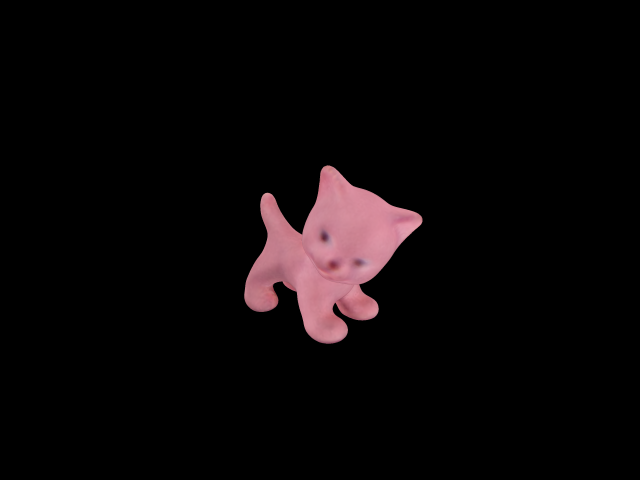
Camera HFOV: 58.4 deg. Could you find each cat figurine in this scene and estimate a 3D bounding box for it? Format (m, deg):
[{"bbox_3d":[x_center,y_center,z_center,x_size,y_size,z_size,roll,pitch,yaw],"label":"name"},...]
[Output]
[{"bbox_3d":[0.004,0.001,0.400,0.127,0.118,0.067,17,28,37],"label":"cat figurine"}]
